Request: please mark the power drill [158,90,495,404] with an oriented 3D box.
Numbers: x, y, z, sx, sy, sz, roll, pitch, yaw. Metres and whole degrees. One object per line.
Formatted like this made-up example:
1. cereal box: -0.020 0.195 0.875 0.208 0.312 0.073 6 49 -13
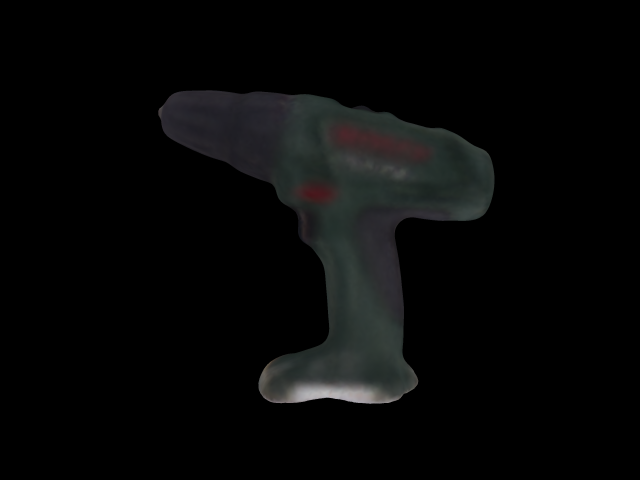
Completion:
1. power drill: 0.004 0.001 0.400 0.229 0.208 0.075 0 4 -2
